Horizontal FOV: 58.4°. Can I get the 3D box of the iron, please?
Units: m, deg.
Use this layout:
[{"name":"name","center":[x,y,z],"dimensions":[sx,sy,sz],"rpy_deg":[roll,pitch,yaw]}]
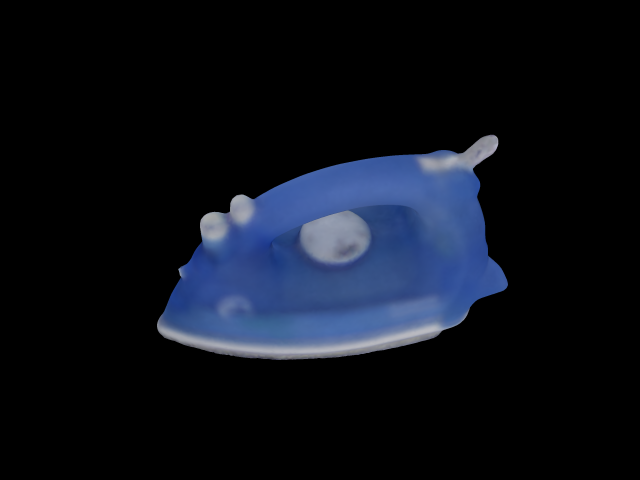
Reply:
[{"name":"iron","center":[0.004,0.001,0.400],"dimensions":[0.258,0.141,0.118],"rpy_deg":[-12,50,-10]}]
